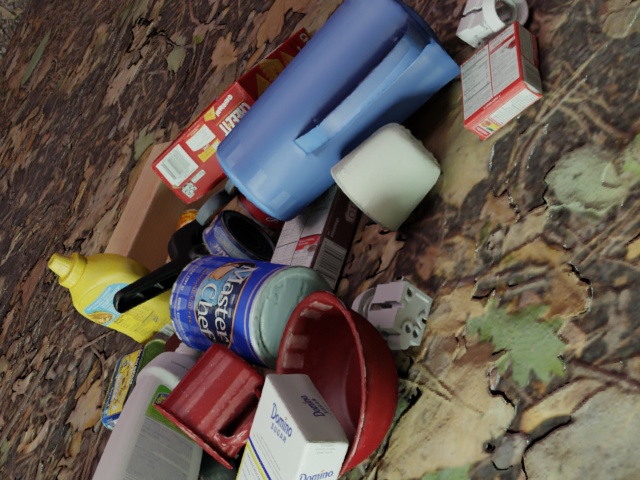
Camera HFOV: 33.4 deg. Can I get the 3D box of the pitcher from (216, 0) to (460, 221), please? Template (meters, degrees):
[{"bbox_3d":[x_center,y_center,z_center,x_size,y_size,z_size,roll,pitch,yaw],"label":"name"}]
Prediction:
[{"bbox_3d":[0.013,-0.133,1.055,0.243,0.149,0.145,-45,58,10],"label":"pitcher"}]

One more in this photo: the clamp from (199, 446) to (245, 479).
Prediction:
[{"bbox_3d":[-0.071,0.193,1.031,0.120,0.039,0.172,-55,30,-14],"label":"clamp"}]

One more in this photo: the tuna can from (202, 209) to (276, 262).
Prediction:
[{"bbox_3d":[-0.087,0.006,1.181,0.034,0.086,0.086,-47,30,19],"label":"tuna can"}]

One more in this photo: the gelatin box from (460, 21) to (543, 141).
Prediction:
[{"bbox_3d":[0.165,-0.146,0.974,0.073,0.030,0.089,-38,35,37],"label":"gelatin box"}]

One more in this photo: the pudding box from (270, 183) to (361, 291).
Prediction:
[{"bbox_3d":[-0.007,0.001,1.107,0.090,0.039,0.113,-15,49,55],"label":"pudding box"}]

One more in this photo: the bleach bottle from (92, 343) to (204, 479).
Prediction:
[{"bbox_3d":[-0.152,0.202,1.028,0.068,0.102,0.250,-38,23,37],"label":"bleach bottle"}]

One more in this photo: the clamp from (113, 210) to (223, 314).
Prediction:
[{"bbox_3d":[-0.143,0.028,1.218,0.210,0.164,0.036,-92,7,-56],"label":"clamp"}]

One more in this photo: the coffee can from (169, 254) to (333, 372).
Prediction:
[{"bbox_3d":[-0.067,0.070,1.047,0.141,0.102,0.103,6,69,49],"label":"coffee can"}]

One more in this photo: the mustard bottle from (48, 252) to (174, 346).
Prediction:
[{"bbox_3d":[-0.228,0.065,1.242,0.096,0.191,0.058,-40,34,34],"label":"mustard bottle"}]

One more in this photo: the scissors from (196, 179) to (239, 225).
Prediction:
[{"bbox_3d":[-0.088,-0.072,1.235,0.096,0.016,0.201,-48,1,28],"label":"scissors"}]

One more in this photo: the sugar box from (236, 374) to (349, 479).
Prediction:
[{"bbox_3d":[-0.033,0.208,0.877,0.093,0.048,0.176,52,129,52],"label":"sugar box"}]

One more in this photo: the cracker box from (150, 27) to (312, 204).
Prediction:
[{"bbox_3d":[-0.084,-0.148,1.257,0.164,0.072,0.213,-39,7,32],"label":"cracker box"}]

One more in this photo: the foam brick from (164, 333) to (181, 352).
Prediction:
[{"bbox_3d":[-0.137,0.136,1.178,0.053,0.051,0.078,-45,31,28],"label":"foam brick"}]

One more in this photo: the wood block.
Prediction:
[{"bbox_3d":[-0.206,-0.017,1.391,0.090,0.090,0.206,-2,62,59],"label":"wood block"}]

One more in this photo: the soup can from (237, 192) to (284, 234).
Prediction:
[{"bbox_3d":[-0.035,-0.067,1.184,0.102,0.068,0.068,-50,29,19],"label":"soup can"}]

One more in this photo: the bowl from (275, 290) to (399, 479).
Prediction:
[{"bbox_3d":[0.020,0.124,0.897,0.162,0.055,0.162,-18,70,61],"label":"bowl"}]

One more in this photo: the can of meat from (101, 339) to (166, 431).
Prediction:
[{"bbox_3d":[-0.209,0.175,1.253,0.084,0.057,0.102,-26,42,50],"label":"can of meat"}]

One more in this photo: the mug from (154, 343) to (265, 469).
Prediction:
[{"bbox_3d":[-0.086,0.151,0.971,0.081,0.093,0.117,-50,27,-14],"label":"mug"}]
